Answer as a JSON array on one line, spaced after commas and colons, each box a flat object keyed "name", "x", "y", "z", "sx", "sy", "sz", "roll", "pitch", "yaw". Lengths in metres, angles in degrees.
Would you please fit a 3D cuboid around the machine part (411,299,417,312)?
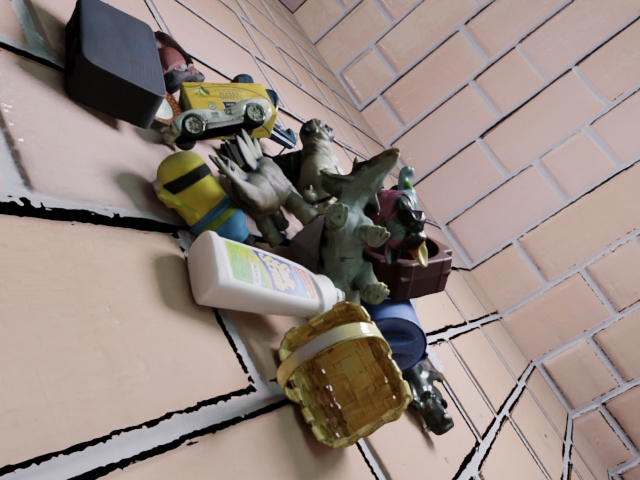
[{"name": "machine part", "x": 0.193, "y": 0.166, "z": 1.292, "sx": 0.079, "sy": 0.079, "sz": 0.243, "roll": 51, "pitch": 20, "yaw": -4}]

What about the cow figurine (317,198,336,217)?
[{"name": "cow figurine", "x": 0.028, "y": -0.042, "z": 1.235, "sx": 0.195, "sy": 0.127, "sz": 0.085, "roll": -123, "pitch": -155, "yaw": -60}]

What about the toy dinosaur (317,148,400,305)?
[{"name": "toy dinosaur", "x": 0.047, "y": 0.030, "z": 0.963, "sx": 0.131, "sy": 0.404, "sz": 0.192, "roll": 6, "pitch": 15, "yaw": -7}]

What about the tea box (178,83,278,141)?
[{"name": "tea box", "x": -0.181, "y": -0.251, "z": 1.049, "sx": 0.169, "sy": 0.068, "sz": 0.098, "roll": -9, "pitch": 56, "yaw": -31}]

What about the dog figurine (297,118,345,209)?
[{"name": "dog figurine", "x": -0.014, "y": -0.169, "z": 1.140, "sx": 0.190, "sy": 0.121, "sz": 0.172, "roll": 66, "pitch": 16, "yaw": 4}]

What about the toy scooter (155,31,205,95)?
[{"name": "toy scooter", "x": -0.305, "y": -0.358, "z": 1.063, "sx": 0.135, "sy": 0.075, "sz": 0.184, "roll": 49, "pitch": 16, "yaw": -10}]

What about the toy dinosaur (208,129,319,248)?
[{"name": "toy dinosaur", "x": -0.103, "y": -0.089, "z": 0.929, "sx": 0.198, "sy": 0.105, "sz": 0.471, "roll": 50, "pitch": 1, "yaw": -8}]

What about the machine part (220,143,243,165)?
[{"name": "machine part", "x": -0.154, "y": -0.166, "z": 1.134, "sx": 0.084, "sy": 0.039, "sz": 0.139, "roll": 54, "pitch": 19, "yaw": 19}]

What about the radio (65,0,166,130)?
[{"name": "radio", "x": -0.327, "y": -0.287, "z": 0.851, "sx": 0.131, "sy": 0.073, "sz": 0.230, "roll": 17, "pitch": 36, "yaw": -38}]

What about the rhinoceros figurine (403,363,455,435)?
[{"name": "rhinoceros figurine", "x": 0.206, "y": 0.299, "z": 1.089, "sx": 0.190, "sy": 0.073, "sz": 0.112, "roll": 58, "pitch": 18, "yaw": 17}]

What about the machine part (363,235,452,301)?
[{"name": "machine part", "x": 0.150, "y": 0.042, "z": 1.103, "sx": 0.201, "sy": 0.087, "sz": 0.202, "roll": -7, "pitch": 24, "yaw": -32}]

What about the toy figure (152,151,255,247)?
[{"name": "toy figure", "x": -0.169, "y": -0.051, "z": 0.802, "sx": 0.180, "sy": 0.089, "sz": 0.082, "roll": 45, "pitch": -13, "yaw": -11}]

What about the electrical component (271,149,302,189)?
[{"name": "electrical component", "x": -0.054, "y": -0.135, "z": 1.219, "sx": 0.115, "sy": 0.058, "sz": 0.134, "roll": -43, "pitch": 121, "yaw": -69}]

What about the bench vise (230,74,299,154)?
[{"name": "bench vise", "x": -0.131, "y": -0.270, "z": 1.256, "sx": 0.240, "sy": 0.129, "sz": 0.224, "roll": 26, "pitch": 35, "yaw": -46}]

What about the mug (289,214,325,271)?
[{"name": "mug", "x": -0.002, "y": -0.003, "z": 1.071, "sx": 0.080, "sy": 0.107, "sz": 0.110, "roll": 53, "pitch": -19, "yaw": -18}]

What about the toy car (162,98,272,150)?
[{"name": "toy car", "x": -0.179, "y": -0.205, "z": 0.944, "sx": 0.202, "sy": 0.073, "sz": 0.056, "roll": -19, "pitch": 86, "yaw": -29}]

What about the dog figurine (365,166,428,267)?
[{"name": "dog figurine", "x": 0.137, "y": -0.030, "z": 1.041, "sx": 0.108, "sy": 0.191, "sz": 0.219, "roll": 5, "pitch": 55, "yaw": -20}]
